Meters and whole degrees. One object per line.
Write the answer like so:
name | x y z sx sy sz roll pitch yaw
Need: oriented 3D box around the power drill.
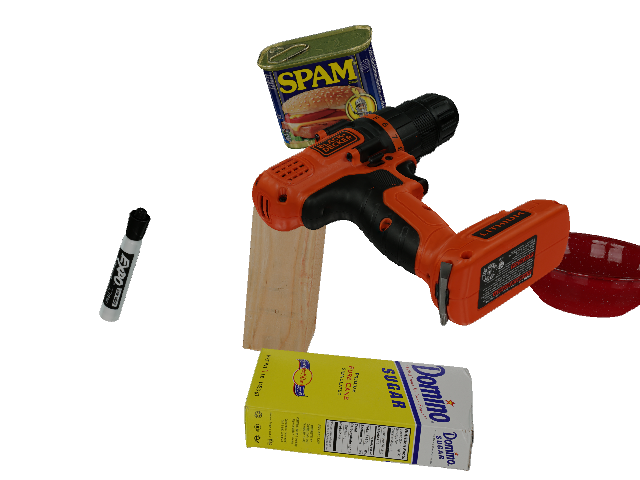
power drill | 0.074 -0.030 0.730 0.184 0.057 0.188 -31 44 -28

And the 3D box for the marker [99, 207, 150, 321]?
marker | -0.177 0.022 0.965 0.020 0.121 0.020 17 30 -10

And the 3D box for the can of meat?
can of meat | 0.005 -0.135 0.945 0.102 0.084 0.057 -10 29 11

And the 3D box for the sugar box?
sugar box | 0.032 0.132 0.852 0.176 0.048 0.093 3 25 5

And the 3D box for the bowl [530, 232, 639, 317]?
bowl | 0.275 0.038 1.100 0.162 0.055 0.162 5 17 -2

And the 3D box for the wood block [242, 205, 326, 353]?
wood block | -0.048 0.042 1.450 0.090 0.206 0.090 9 22 6
